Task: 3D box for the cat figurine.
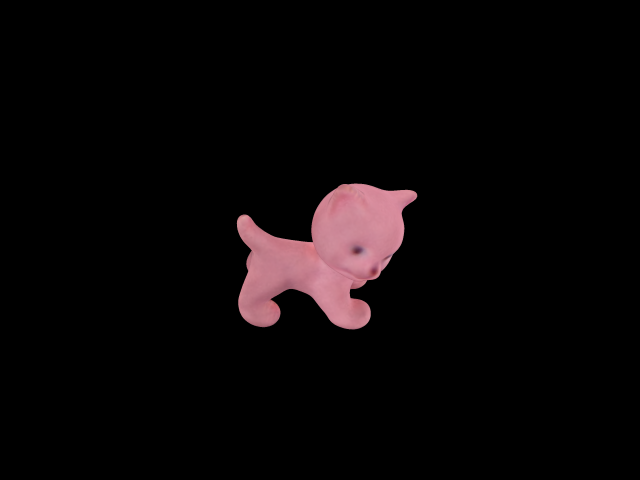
[{"bbox_3d":[0.004,0.001,0.400,0.128,0.118,0.067,0,43,0],"label":"cat figurine"}]
